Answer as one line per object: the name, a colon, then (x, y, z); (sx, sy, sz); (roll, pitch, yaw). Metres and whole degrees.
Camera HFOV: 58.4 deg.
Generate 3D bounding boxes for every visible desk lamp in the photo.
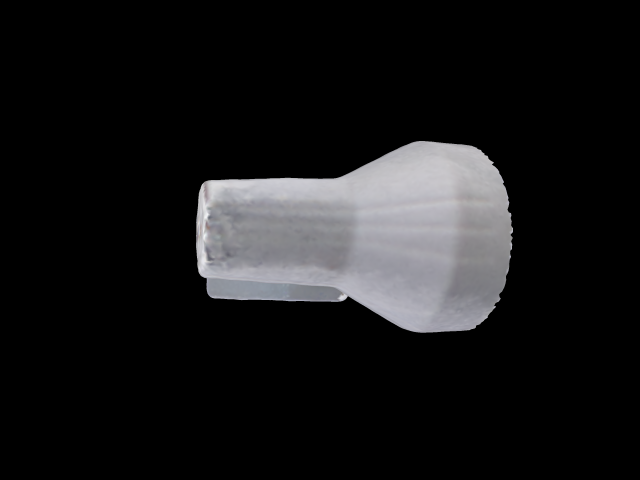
desk lamp: (0.004, 0.001, 0.400); (0.203, 0.213, 0.118); (0, 85, 0)
